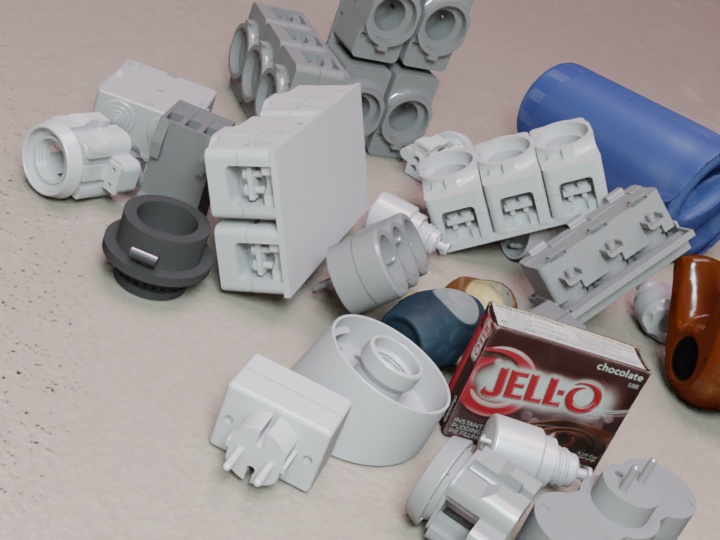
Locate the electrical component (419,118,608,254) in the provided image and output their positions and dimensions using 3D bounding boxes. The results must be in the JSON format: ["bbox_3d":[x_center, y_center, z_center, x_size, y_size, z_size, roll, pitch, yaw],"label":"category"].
[{"bbox_3d":[0.132,-0.078,0.936,0.150,0.061,0.089,-14,29,8],"label":"electrical component"}]

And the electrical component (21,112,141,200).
[{"bbox_3d":[-0.211,-0.083,0.794,0.078,0.058,0.057,36,29,24],"label":"electrical component"}]

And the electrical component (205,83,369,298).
[{"bbox_3d":[-0.052,-0.066,0.806,0.060,0.105,0.186,3,24,18],"label":"electrical component"}]

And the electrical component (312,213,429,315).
[{"bbox_3d":[0.000,0.000,0.794,0.052,0.074,0.138,67,16,-4],"label":"electrical component"}]

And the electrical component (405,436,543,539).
[{"bbox_3d":[0.063,0.132,0.615,0.057,0.058,0.078,33,31,15],"label":"electrical component"}]

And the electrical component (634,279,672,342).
[{"bbox_3d":[0.259,0.030,0.937,0.043,0.043,0.062,13,28,-15],"label":"electrical component"}]

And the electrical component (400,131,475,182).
[{"bbox_3d":[0.081,-0.108,1.049,0.066,0.048,0.055,34,38,21],"label":"electrical component"}]

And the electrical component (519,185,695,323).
[{"bbox_3d":[0.196,-0.013,0.870,0.063,0.121,0.079,59,-8,-15],"label":"electrical component"}]

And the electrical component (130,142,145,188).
[{"bbox_3d":[-0.184,-0.083,0.835,0.061,0.035,0.035,40,33,26],"label":"electrical component"}]

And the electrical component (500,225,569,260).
[{"bbox_3d":[0.164,-0.039,0.989,0.077,0.044,0.079,3,33,-30],"label":"electrical component"}]

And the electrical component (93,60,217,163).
[{"bbox_3d":[-0.174,-0.132,0.910,0.100,0.048,0.099,20,29,-4],"label":"electrical component"}]

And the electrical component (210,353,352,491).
[{"bbox_3d":[-0.052,0.095,0.608,0.066,0.047,0.076,26,30,7],"label":"electrical component"}]

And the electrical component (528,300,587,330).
[{"bbox_3d":[0.139,0.071,0.782,0.076,0.047,0.083,38,32,21],"label":"electrical component"}]

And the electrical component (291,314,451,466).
[{"bbox_3d":[0.005,0.077,0.687,0.099,0.064,0.099,30,23,-14],"label":"electrical component"}]

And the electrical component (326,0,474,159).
[{"bbox_3d":[0.027,-0.201,1.022,0.105,0.186,0.060,4,33,-30],"label":"electrical component"}]

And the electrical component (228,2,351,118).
[{"bbox_3d":[-0.074,-0.181,1.019,0.062,0.089,0.150,6,32,-27],"label":"electrical component"}]

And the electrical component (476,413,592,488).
[{"bbox_3d":[0.109,0.120,0.684,0.078,0.040,0.040,19,29,-6],"label":"electrical component"}]

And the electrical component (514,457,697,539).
[{"bbox_3d":[0.155,0.142,0.643,0.138,0.073,0.052,-8,41,-43],"label":"electrical component"}]

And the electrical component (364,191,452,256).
[{"bbox_3d":[0.039,-0.035,0.899,0.078,0.040,0.040,28,29,10],"label":"electrical component"}]
